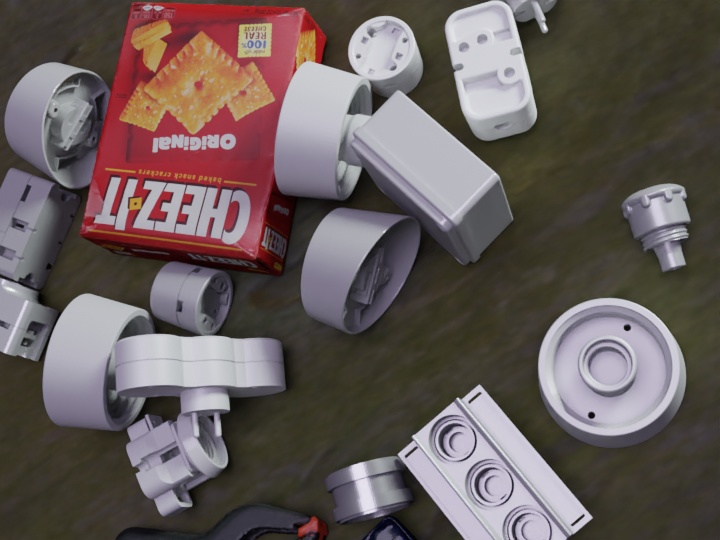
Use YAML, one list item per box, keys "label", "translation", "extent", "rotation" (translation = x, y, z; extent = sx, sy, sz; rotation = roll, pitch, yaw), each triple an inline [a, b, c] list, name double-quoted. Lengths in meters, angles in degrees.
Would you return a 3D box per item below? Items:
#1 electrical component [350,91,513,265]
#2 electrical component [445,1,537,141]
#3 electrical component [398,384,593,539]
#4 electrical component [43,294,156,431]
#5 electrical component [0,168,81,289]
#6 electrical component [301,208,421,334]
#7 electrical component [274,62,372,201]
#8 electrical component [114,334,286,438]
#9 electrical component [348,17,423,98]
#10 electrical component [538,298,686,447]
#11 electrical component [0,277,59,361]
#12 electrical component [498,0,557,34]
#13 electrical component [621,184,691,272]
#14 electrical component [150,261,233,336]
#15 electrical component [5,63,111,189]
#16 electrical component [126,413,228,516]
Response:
- label: "electrical component"
  translation: [0.057, -0.068, 0.819]
  extent: [0.056, 0.108, 0.109]
  rotation: [-46, 70, -1]
- label: "electrical component"
  translation: [0.105, -0.155, 0.852]
  extent: [0.054, 0.059, 0.095]
  rotation: [-14, 74, 12]
- label: "electrical component"
  translation: [0.098, 0.156, 0.778]
  extent: [0.079, 0.063, 0.121]
  rotation: [-41, 70, 3]
- label: "electrical component"
  translation: [-0.199, 0.077, 0.859]
  extent: [0.060, 0.108, 0.108]
  rotation: [9, 80, 11]
- label: "electrical component"
  translation: [-0.296, -0.037, 0.941]
  extent: [0.056, 0.050, 0.089]
  rotation: [20, 83, 18]
- label: "electrical component"
  translation: [0.000, 0.000, 0.826]
  extent: [0.064, 0.099, 0.099]
  rotation: [15, 81, 24]
- label: "electrical component"
  translation: [-0.021, -0.106, 0.854]
  extent: [0.060, 0.108, 0.108]
  rotation: [12, 81, 12]
- label: "electrical component"
  translation: [-0.119, 0.092, 0.824]
  extent: [0.052, 0.138, 0.073]
  rotation: [-25, 66, 51]
- label: "electrical component"
  translation: [0.023, -0.173, 0.886]
  extent: [0.055, 0.047, 0.055]
  rotation: [-4, 76, 15]
- label: "electrical component"
  translation: [0.180, 0.072, 0.777]
  extent: [0.108, 0.060, 0.108]
  rotation: [-4, 76, 15]
- label: "electrical component"
  translation: [-0.314, 0.035, 0.929]
  extent: [0.089, 0.050, 0.055]
  rotation: [19, 84, 19]
- label: "electrical component"
  translation: [0.133, -0.225, 0.858]
  extent: [0.047, 0.066, 0.076]
  rotation: [-23, 72, 9]
- label: "electrical component"
  translation: [0.224, -0.030, 0.798]
  extent: [0.048, 0.048, 0.062]
  rotation: [-16, 80, 11]
- label: "electrical component"
  translation: [-0.139, 0.022, 0.882]
  extent: [0.047, 0.055, 0.055]
  rotation: [15, 81, 22]
- label: "electrical component"
  translation: [-0.254, -0.127, 0.927]
  extent: [0.064, 0.099, 0.099]
  rotation: [25, 85, 26]
- label: "electrical component"
  translation: [-0.142, 0.146, 0.851]
  extent: [0.057, 0.058, 0.078]
  rotation: [-30, 71, 10]
